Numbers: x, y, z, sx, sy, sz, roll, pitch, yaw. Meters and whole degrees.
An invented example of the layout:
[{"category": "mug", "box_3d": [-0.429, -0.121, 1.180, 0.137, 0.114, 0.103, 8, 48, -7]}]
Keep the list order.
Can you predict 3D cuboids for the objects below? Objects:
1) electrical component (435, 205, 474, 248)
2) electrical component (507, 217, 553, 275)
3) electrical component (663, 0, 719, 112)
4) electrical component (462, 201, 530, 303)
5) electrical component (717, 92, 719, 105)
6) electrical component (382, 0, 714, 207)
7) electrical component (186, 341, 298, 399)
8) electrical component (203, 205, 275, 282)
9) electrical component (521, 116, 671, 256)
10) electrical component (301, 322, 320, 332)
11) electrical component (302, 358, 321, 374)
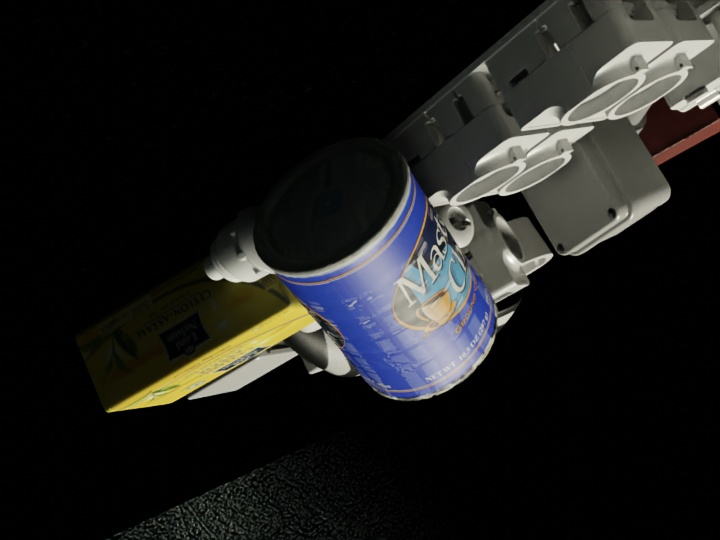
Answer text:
[{"category": "electrical component", "box_3d": [0.065, -0.034, 0.937, 0.048, 0.048, 0.062, -16, 171, -42]}, {"category": "electrical component", "box_3d": [0.142, -0.017, 1.139, 0.108, 0.060, 0.108, -25, 169, -5]}, {"category": "electrical component", "box_3d": [0.252, -0.162, 0.724, 0.121, 0.063, 0.079, -33, 167, 29]}, {"category": "electrical component", "box_3d": [0.117, -0.017, 1.008, 0.056, 0.089, 0.050, -31, 168, 22]}, {"category": "electrical component", "box_3d": [0.348, -0.152, 0.874, 0.060, 0.105, 0.186, -35, 166, 35]}, {"category": "electrical component", "box_3d": [0.116, -0.107, 0.677, 0.105, 0.060, 0.186, -14, 163, -47]}, {"category": "electrical component", "box_3d": [-0.117, 0.078, 1.018, 0.100, 0.048, 0.100, -31, 168, 22]}, {"category": "electrical component", "box_3d": [-0.079, -0.012, 0.717, 0.062, 0.048, 0.048, -27, 171, 38]}, {"category": "electrical component", "box_3d": [0.157, -0.076, 0.774, 0.057, 0.113, 0.078, -22, 169, -35]}, {"category": "electrical component", "box_3d": [-0.019, 0.012, 0.914, 0.095, 0.059, 0.053, -26, 169, -2]}, {"category": "electrical component", "box_3d": [-0.026, 0.060, 1.097, 0.077, 0.065, 0.047, -14, 163, -48]}]
